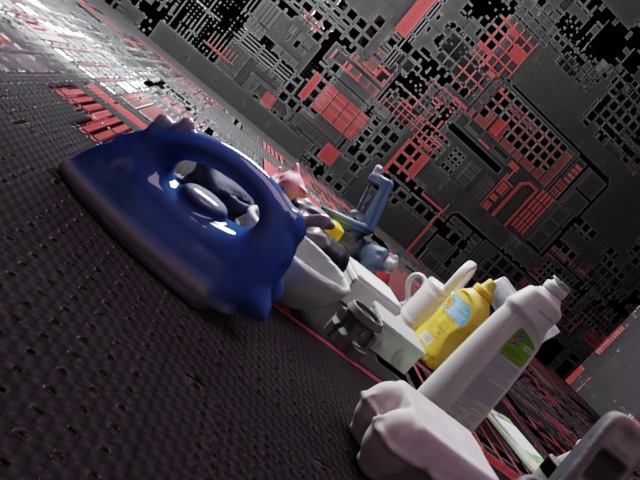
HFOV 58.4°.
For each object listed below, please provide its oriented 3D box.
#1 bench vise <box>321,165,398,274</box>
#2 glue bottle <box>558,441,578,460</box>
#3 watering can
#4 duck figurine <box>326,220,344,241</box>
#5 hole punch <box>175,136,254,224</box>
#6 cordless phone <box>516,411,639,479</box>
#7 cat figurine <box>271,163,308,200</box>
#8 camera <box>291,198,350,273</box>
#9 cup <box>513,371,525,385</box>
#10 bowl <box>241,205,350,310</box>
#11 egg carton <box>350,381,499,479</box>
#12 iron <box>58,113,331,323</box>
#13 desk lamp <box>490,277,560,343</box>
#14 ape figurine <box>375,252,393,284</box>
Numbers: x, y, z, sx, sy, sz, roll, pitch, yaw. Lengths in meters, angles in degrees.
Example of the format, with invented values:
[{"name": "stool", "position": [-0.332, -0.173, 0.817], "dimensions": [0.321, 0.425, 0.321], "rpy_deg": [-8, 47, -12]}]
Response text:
[{"name": "bench vise", "position": [0.095, -0.029, 1.161], "dimensions": [0.207, 0.219, 0.122], "rpy_deg": [42, 9, 7]}, {"name": "glue bottle", "position": [0.354, 0.305, 0.762], "dimensions": [0.037, 0.173, 0.078], "rpy_deg": [34, 11, -36]}, {"name": "watering can", "position": [0.254, 0.125, 1.156], "dimensions": [0.173, 0.194, 0.101], "rpy_deg": [41, 9, 2]}, {"name": "duck figurine", "position": [0.010, 0.004, 1.076], "dimensions": [0.104, 0.086, 0.078], "rpy_deg": [43, 9, 18]}, {"name": "hole punch", "position": [-0.144, -0.084, 0.843], "dimensions": [0.101, 0.091, 0.109], "rpy_deg": [45, 10, 29]}, {"name": "cordless phone", "position": [0.250, 0.256, 0.521], "dimensions": [0.148, 0.185, 0.094], "rpy_deg": [38, 9, -14]}, {"name": "cat figurine", "position": [-0.077, -0.107, 1.153], "dimensions": [0.067, 0.117, 0.127], "rpy_deg": [35, 10, -34]}, {"name": "camera", "position": [-0.010, 0.007, 0.928], "dimensions": [0.137, 0.100, 0.143], "rpy_deg": [38, 9, -18]}, {"name": "cup", "position": [0.347, 0.267, 1.175], "dimensions": [0.092, 0.095, 0.117], "rpy_deg": [34, 11, -38]}, {"name": "bowl", "position": [-0.045, 0.035, 0.726], "dimensions": [0.167, 0.074, 0.167], "rpy_deg": [40, 9, -7]}, {"name": "egg carton", "position": [0.098, 0.200, 0.535], "dimensions": [0.150, 0.069, 0.107], "rpy_deg": [38, 9, -14]}, {"name": "iron", "position": [-0.120, -0.042, 0.566], "dimensions": [0.258, 0.141, 0.119], "rpy_deg": [40, 9, -2]}, {"name": "desk lamp", "position": [0.385, 0.201, 1.270], "dimensions": [0.203, 0.213, 0.118], "rpy_deg": [44, 9, 20]}, {"name": "ape figurine", "position": [0.129, 0.065, 1.260], "dimensions": [0.078, 0.092, 0.076], "rpy_deg": [40, 9, -3]}]
